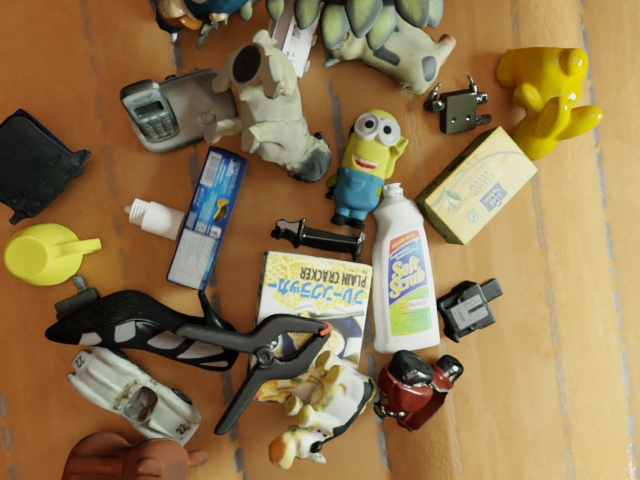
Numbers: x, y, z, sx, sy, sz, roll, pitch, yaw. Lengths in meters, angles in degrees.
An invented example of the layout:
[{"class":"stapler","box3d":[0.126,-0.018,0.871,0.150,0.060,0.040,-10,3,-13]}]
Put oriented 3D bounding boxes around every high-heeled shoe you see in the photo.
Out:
[{"class":"high-heeled shoe","box3d":[-0.243,0.148,0.767,0.249,0.086,0.145,-11,119,-5]}]

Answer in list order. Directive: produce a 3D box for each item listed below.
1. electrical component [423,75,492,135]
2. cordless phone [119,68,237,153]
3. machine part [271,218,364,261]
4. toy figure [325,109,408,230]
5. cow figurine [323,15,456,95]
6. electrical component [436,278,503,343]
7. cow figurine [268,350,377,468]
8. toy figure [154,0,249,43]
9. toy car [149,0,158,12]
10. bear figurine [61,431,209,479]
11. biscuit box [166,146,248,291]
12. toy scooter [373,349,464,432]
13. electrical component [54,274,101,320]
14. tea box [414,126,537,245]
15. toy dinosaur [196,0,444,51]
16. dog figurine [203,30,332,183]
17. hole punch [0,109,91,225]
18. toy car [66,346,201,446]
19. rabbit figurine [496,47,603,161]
[{"class":"electrical component","box3d":[0.217,-0.211,0.847,0.102,0.045,0.078,-17,122,-6]},{"class":"cordless phone","box3d":[-0.188,-0.188,0.711,0.147,0.184,0.088,-21,90,-8]},{"class":"machine part","box3d":[-0.002,-0.002,0.798,0.139,0.084,0.039,12,69,-9]},{"class":"toy figure","box3d":[0.062,-0.108,0.806,0.082,0.089,0.180,13,98,-25]},{"class":"cow figurine","box3d":[0.089,-0.289,0.803,0.195,0.085,0.127,33,78,-3]},{"class":"electrical component","box3d":[0.244,0.104,0.855,0.119,0.048,0.074,-23,95,-6]},{"class":"cow figurine","box3d":[0.003,0.246,0.742,0.098,0.068,0.167,36,87,-28]},{"class":"toy figure","box3d":[-0.158,-0.305,0.685,0.155,0.057,0.064,-9,59,29]},{"class":"toy car","box3d":[-0.167,-0.371,0.752,0.162,0.103,0.109,-14,94,-7]},{"class":"bear figurine","box3d":[-0.250,0.321,0.712,0.196,0.120,0.132,-2,80,33]},{"class":"biscuit box","box3d":[-0.162,-0.031,0.779,0.059,0.063,0.202,19,88,-9]},{"class":"toy scooter","box3d":[0.136,0.234,0.808,0.183,0.075,0.135,15,113,-48]},{"class":"electrical component","box3d":[-0.347,0.099,0.773,0.063,0.021,0.094,-23,95,-7]},{"class":"tea box","box3d":[0.239,-0.083,0.839,0.098,0.068,0.169,45,84,-7]},{"class":"toy dinosaur","box3d":[0.056,-0.357,0.701,0.472,0.105,0.198,-8,94,7]},{"class":"dog figurine","box3d":[-0.045,-0.174,0.746,0.121,0.190,0.172,32,105,35]},{"class":"hole punch","box3d":[-0.406,-0.106,0.737,0.142,0.092,0.115,-48,127,-8]},{"class":"toy car","box3d":[-0.266,0.224,0.771,0.201,0.056,0.073,37,86,-9]},{"class":"rabbit figurine","box3d":[0.352,-0.202,0.827,0.122,0.162,0.173,6,108,-22]}]
